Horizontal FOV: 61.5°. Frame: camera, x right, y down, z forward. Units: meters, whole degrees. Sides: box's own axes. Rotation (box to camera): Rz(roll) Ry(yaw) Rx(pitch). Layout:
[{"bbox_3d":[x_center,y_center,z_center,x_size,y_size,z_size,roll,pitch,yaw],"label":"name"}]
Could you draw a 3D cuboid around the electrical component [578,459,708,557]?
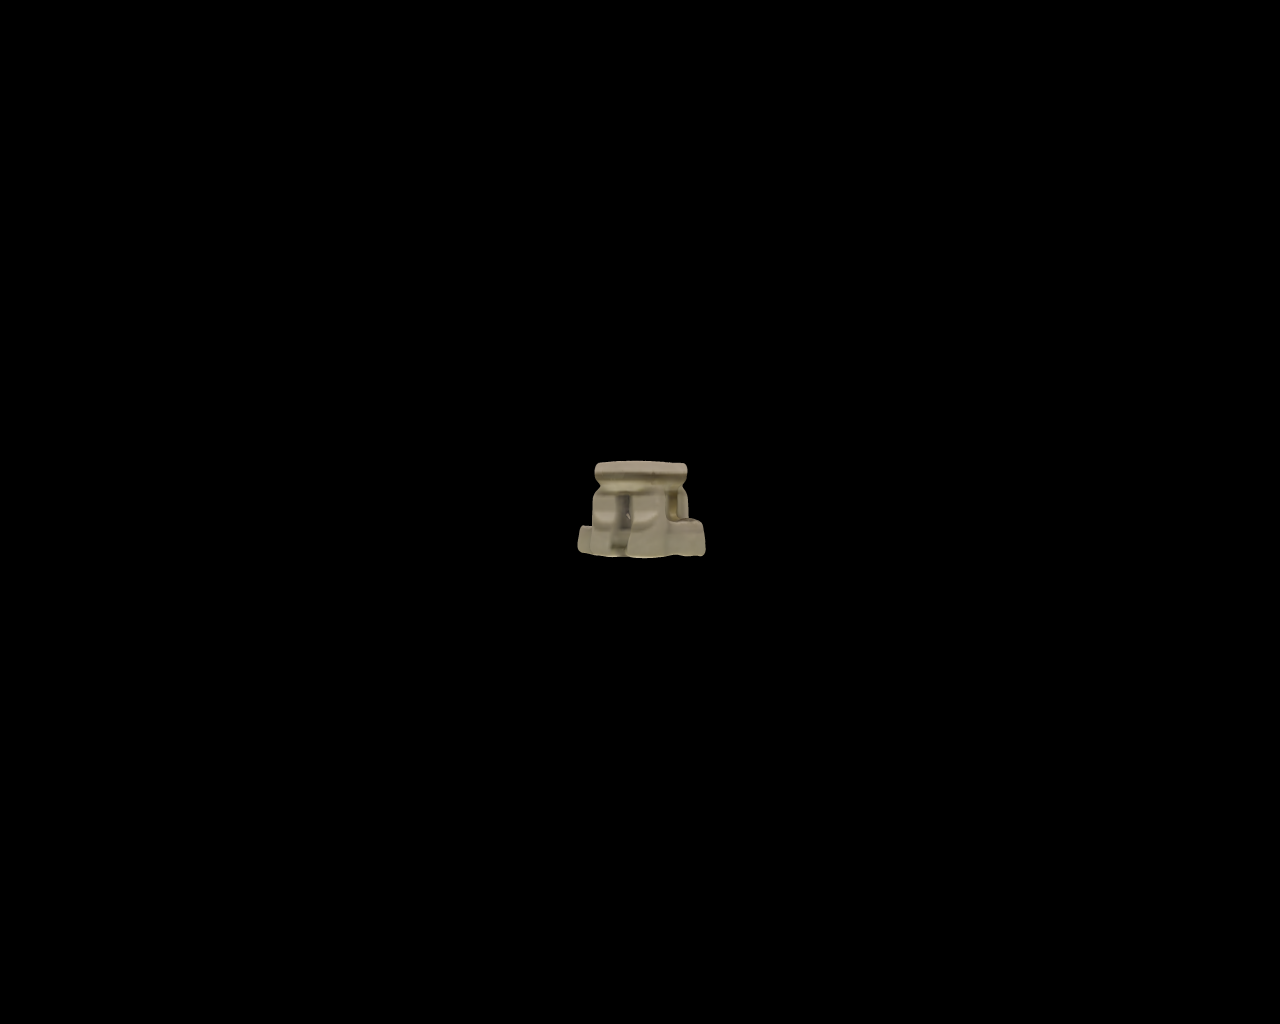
[{"bbox_3d":[0.001,-0.003,0.650,0.078,0.057,0.058,0,0,28],"label":"electrical component"}]
